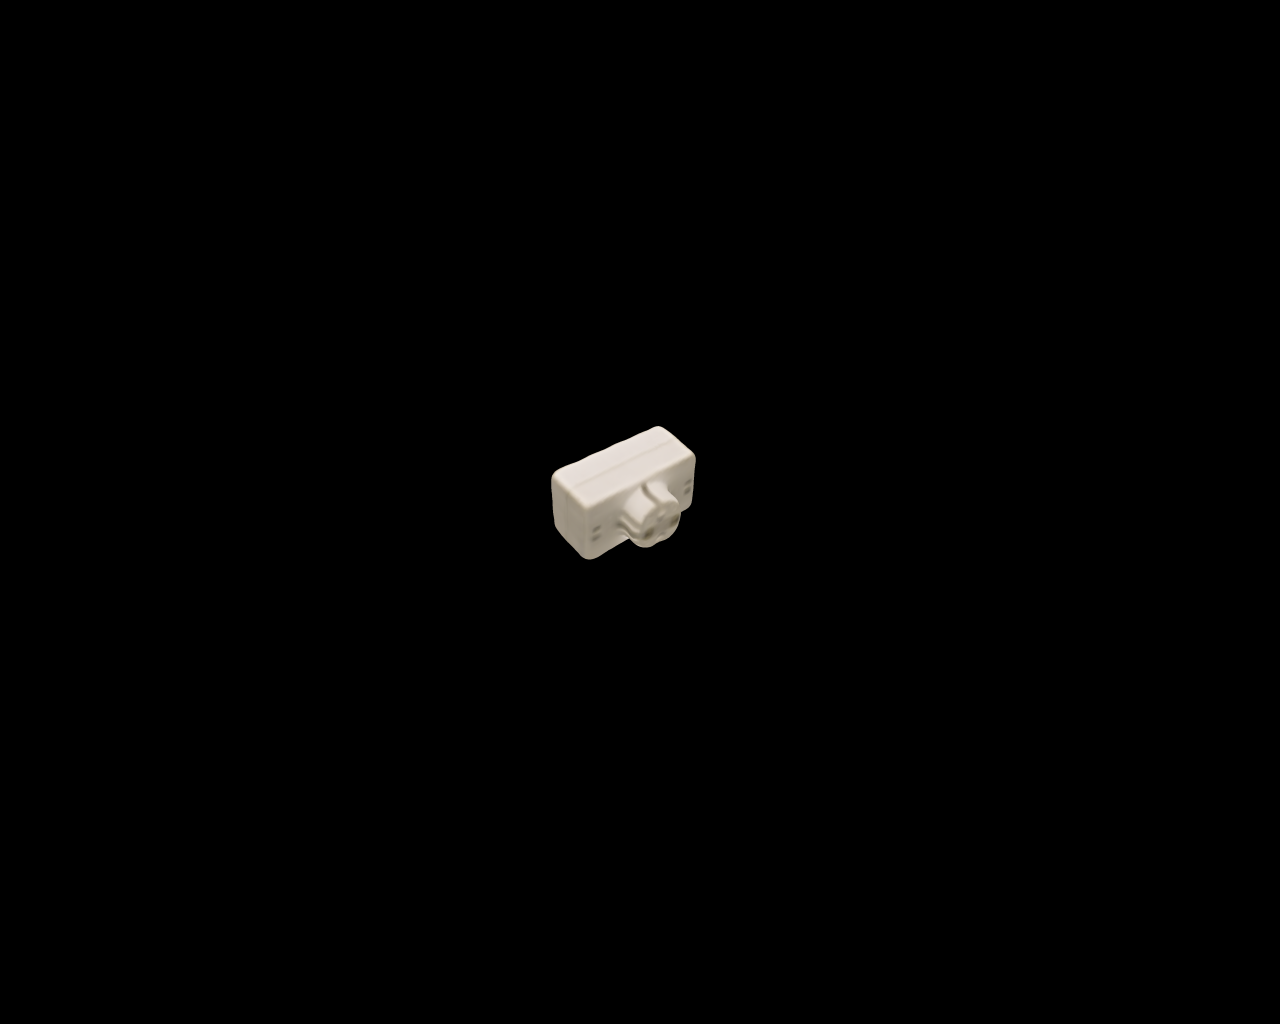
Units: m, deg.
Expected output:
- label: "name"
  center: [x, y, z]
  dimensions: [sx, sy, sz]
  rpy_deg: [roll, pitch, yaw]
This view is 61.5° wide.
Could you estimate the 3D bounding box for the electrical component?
- label: "electrical component"
  center: [0.001, -0.003, 0.650]
  dimensions: [0.083, 0.047, 0.076]
  rpy_deg: [-27, 50, -25]
